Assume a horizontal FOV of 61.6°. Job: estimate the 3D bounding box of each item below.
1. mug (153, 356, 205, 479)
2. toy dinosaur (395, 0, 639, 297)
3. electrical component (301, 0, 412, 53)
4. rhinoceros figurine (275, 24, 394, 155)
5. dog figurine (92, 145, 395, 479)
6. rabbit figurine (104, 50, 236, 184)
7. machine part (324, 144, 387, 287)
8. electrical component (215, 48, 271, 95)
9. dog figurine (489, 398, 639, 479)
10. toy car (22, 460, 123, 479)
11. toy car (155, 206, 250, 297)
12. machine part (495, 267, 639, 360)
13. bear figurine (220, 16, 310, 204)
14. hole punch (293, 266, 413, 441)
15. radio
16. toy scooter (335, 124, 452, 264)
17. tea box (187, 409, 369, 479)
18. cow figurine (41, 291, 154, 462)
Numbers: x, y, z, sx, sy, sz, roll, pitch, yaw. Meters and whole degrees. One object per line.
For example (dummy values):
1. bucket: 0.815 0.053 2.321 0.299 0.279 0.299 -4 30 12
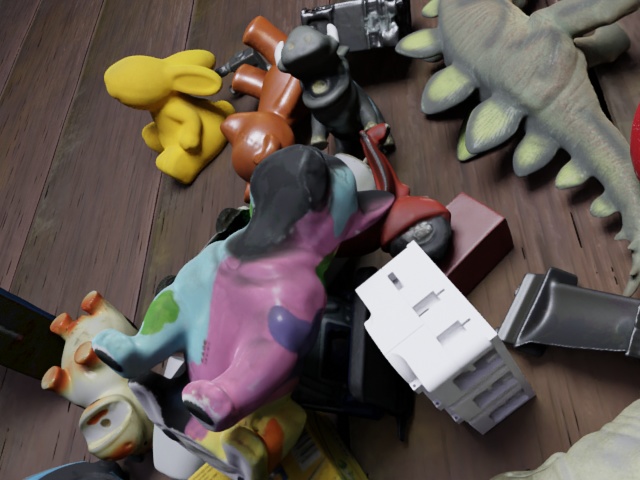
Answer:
1. mug: -0.109 0.176 0.519 0.110 0.080 0.107 9 79 30
2. toy dinosaur: 0.198 -0.166 0.525 0.198 0.105 0.472 -37 50 15
3. electrical component: 0.050 -0.260 0.652 0.115 0.058 0.134 1 23 17
4. rhinoceros figurine: 0.020 -0.151 0.566 0.073 0.190 0.112 -14 75 20
5. dog figurine: -0.030 0.041 0.386 0.109 0.191 0.219 21 54 28
6. rabbit figurine: -0.199 -0.180 0.722 0.162 0.173 0.122 -34 46 15
7. machine part: -0.001 -0.002 0.556 0.079 0.079 0.243 29 80 39
8. electrical component: -0.099 -0.244 0.769 0.094 0.063 0.021 -21 54 19
9. dog figurine: 0.200 0.143 0.347 0.191 0.121 0.172 -21 9 45
10. toy car: -0.217 0.284 0.508 0.162 0.109 0.102 15 95 25
11. toy car: -0.104 0.030 0.587 0.074 0.056 0.202 10 45 26
12. machine part: 0.191 0.058 0.400 0.084 0.039 0.139 -52 19 -12
13. bear figurine: -0.073 -0.152 0.648 0.132 0.120 0.196 29 58 -2
14. hole punch: 0.025 0.092 0.457 0.092 0.115 0.142 -13 59 29
15. radio: -0.390 0.093 0.635 0.131 0.229 0.073 12 65 40
16. toy scooter: 0.020 -0.036 0.479 0.184 0.075 0.135 -7 73 10
17. tea box: -0.052 0.224 0.455 0.169 0.068 0.098 -43 49 4
18. cow figurine: -0.226 0.156 0.582 0.085 0.127 0.195 -41 36 2
